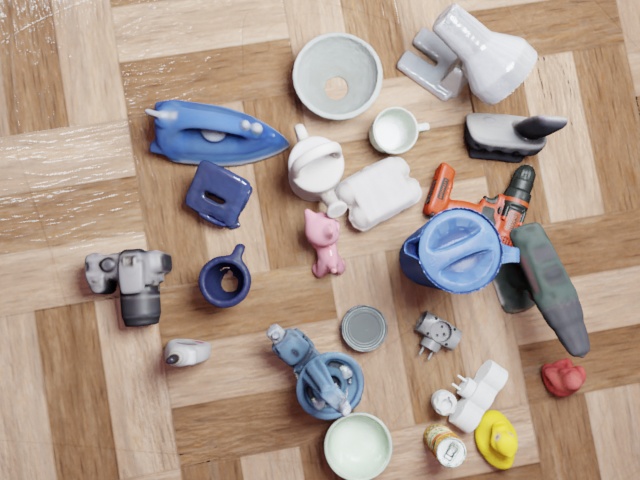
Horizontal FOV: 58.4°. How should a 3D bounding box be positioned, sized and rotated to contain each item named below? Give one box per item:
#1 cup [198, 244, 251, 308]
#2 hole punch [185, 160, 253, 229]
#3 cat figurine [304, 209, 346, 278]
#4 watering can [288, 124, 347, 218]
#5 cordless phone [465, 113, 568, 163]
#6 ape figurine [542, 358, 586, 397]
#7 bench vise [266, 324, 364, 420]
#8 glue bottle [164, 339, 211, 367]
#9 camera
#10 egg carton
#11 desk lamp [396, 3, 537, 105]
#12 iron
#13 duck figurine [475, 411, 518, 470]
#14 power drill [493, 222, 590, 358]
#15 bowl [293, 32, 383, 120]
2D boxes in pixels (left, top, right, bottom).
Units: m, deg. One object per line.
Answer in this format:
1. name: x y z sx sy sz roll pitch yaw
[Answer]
1. cup: -0.163 0.063 1.040 0.091 0.095 0.118 22 85 -1
2. hole punch: -0.185 -0.081 1.051 0.108 0.091 0.101 26 85 0
3. cat figurine: 0.010 0.004 1.041 0.067 0.117 0.128 -14 86 -3
4. watering can: -0.002 -0.125 1.011 0.173 0.194 0.101 44 85 1
5. cordless phone: 0.351 -0.206 1.038 0.147 0.185 0.094 1 86 -2
6. ape figurine: 0.454 0.255 1.056 0.078 0.092 0.076 23 85 0
7. bench vise: -0.014 0.235 0.971 0.207 0.219 0.121 25 85 0
8. glue bottle: -0.238 0.198 0.987 0.078 0.173 0.037 3 86 -2
9. camera: -0.342 0.087 1.027 0.143 0.100 0.137 -5 86 -3
10. egg carton: 0.110 -0.090 1.076 0.150 0.069 0.107 -30 88 -4
11. desk lamp: 0.258 -0.325 1.028 0.203 0.213 0.118 34 85 0
12. iron: -0.183 -0.202 1.035 0.258 0.141 0.119 5 86 -2
13. duck figurine: 0.331 0.371 1.044 0.077 0.086 0.104 -12 86 -3
14. power drill: 0.380 0.086 1.006 0.075 0.208 0.230 -19 87 -3
15. bowl: 0.032 -0.300 1.085 0.167 0.074 0.167 0 86 -3
